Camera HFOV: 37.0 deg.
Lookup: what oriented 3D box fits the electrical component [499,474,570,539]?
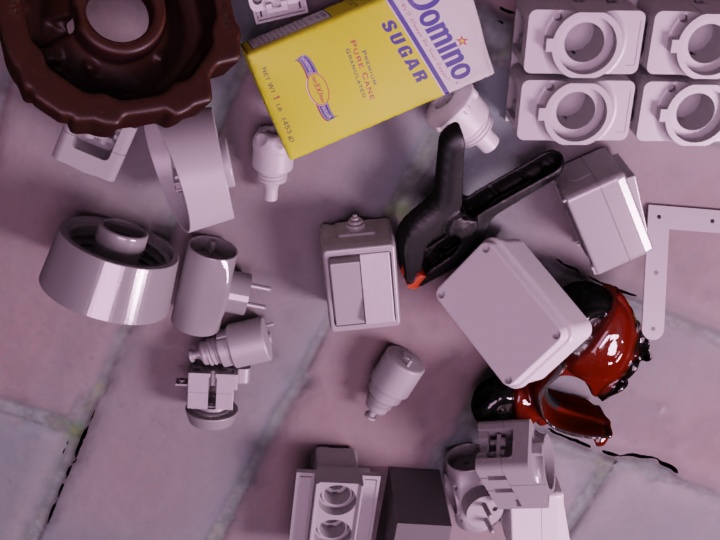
[{"bbox_3d":[0.170,0.227,1.051,0.061,0.061,0.096,-6,118,-1],"label":"electrical component"}]

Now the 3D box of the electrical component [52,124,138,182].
[{"bbox_3d":[-0.200,-0.109,0.829,0.050,0.089,0.055,23,114,-15],"label":"electrical component"}]

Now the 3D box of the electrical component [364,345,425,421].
[{"bbox_3d":[0.027,0.106,0.988,0.040,0.040,0.078,24,113,-16],"label":"electrical component"}]

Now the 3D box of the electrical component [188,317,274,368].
[{"bbox_3d":[-0.113,0.068,0.957,0.078,0.040,0.040,-13,118,2],"label":"electrical component"}]

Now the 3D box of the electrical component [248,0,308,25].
[{"bbox_3d":[-0.067,-0.222,0.796,0.042,0.063,0.081,-13,119,3],"label":"electrical component"}]

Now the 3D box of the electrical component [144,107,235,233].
[{"bbox_3d":[-0.134,-0.080,0.848,0.064,0.099,0.099,-12,118,-6],"label":"electrical component"}]

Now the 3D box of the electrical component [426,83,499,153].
[{"bbox_3d":[0.088,-0.120,0.873,0.048,0.048,0.062,-41,121,16],"label":"electrical component"}]

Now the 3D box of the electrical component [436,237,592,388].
[{"bbox_3d":[0.129,0.035,0.912,0.078,0.057,0.113,-48,67,26],"label":"electrical component"}]

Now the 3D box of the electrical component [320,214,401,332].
[{"bbox_3d":[0.000,0.000,0.919,0.062,0.061,0.096,-6,118,-1],"label":"electrical component"}]

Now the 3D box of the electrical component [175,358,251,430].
[{"bbox_3d":[-0.134,0.111,0.976,0.066,0.048,0.055,3,110,-6],"label":"electrical component"}]

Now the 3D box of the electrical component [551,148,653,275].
[{"bbox_3d":[0.209,-0.046,0.911,0.061,0.061,0.096,-25,117,8],"label":"electrical component"}]

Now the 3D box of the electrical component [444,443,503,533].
[{"bbox_3d":[0.113,0.220,1.033,0.044,0.079,0.077,-15,118,-7],"label":"electrical component"}]

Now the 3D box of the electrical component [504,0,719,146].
[{"bbox_3d":[0.217,-0.159,0.853,0.186,0.060,0.105,0,118,-4],"label":"electrical component"}]

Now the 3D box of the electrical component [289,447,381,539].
[{"bbox_3d":[-0.028,0.236,1.039,0.079,0.063,0.121,4,117,-7],"label":"electrical component"}]

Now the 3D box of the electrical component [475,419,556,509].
[{"bbox_3d":[0.144,0.177,0.974,0.056,0.050,0.089,-6,143,20],"label":"electrical component"}]

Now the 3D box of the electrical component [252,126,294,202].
[{"bbox_3d":[-0.072,-0.086,0.883,0.035,0.035,0.061,3,120,-6],"label":"electrical component"}]

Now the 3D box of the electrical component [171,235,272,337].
[{"bbox_3d":[-0.117,0.017,0.929,0.079,0.043,0.077,12,116,-11],"label":"electrical component"}]

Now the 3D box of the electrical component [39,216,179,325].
[{"bbox_3d":[-0.200,-0.007,0.876,0.108,0.108,0.060,16,109,-13],"label":"electrical component"}]
